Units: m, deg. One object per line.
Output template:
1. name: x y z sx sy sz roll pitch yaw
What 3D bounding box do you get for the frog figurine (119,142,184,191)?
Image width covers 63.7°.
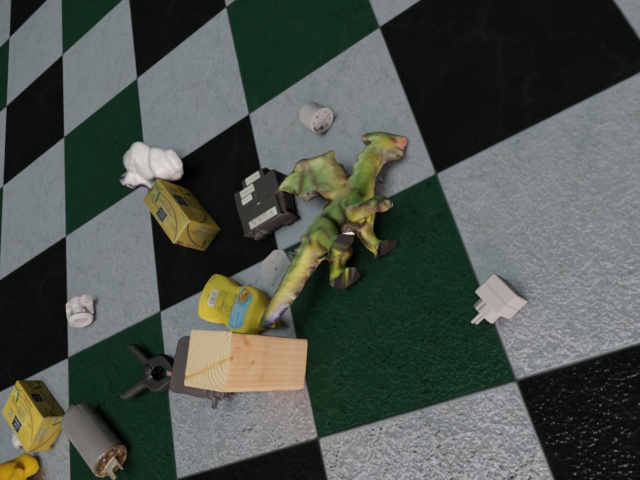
1. frog figurine: -0.385 -0.186 1.219 0.157 0.136 0.126 -35 29 42

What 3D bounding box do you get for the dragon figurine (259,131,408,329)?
1. dragon figurine: 0.003 -0.047 0.938 0.408 0.120 0.248 -38 51 8
